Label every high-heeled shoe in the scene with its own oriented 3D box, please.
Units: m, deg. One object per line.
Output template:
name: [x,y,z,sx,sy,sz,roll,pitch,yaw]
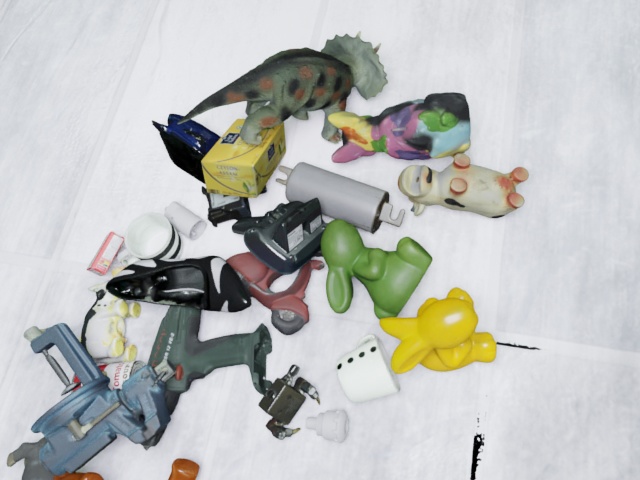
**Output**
high-heeled shoe: [-0.227,0.077,0.842,0.249,0.145,0.086,13,113,47]

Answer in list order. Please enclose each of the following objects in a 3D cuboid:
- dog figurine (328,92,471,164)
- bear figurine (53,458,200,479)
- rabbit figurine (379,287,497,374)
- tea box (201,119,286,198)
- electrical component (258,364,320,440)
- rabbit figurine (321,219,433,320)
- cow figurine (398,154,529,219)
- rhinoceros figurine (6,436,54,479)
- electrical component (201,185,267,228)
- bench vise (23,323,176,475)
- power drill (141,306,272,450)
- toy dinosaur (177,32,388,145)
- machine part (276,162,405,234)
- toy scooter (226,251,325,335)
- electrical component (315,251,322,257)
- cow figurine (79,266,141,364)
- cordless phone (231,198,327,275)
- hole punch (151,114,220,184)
dog figurine: [0.125,-0.183,0.910,0.219,0.191,0.108,-7,99,-1]
bear figurine: [-0.291,0.368,0.766,0.196,0.120,0.131,25,109,-6]
rabbit figurine: [0.170,0.125,0.775,0.162,0.173,0.122,-12,71,0]
tea box: [-0.130,-0.149,0.956,0.098,0.068,0.170,6,39,11]
electrical component: [-0.046,0.251,0.822,0.045,0.078,0.102,25,68,43]
rabbit figurine: [0.071,0.042,0.860,0.170,0.121,0.159,33,97,8]
cow figurine: [0.225,-0.084,0.889,0.195,0.127,0.085,11,71,-1]
rhinoceros figurine: [-0.421,0.399,0.829,0.112,0.073,0.190,-13,64,-7]
electrical component: [-0.152,-0.078,0.981,0.119,0.047,0.075,-20,67,1]
bench vise: [-0.338,0.209,0.785,0.223,0.129,0.240,-40,82,4]
power drill: [-0.181,0.213,0.859,0.207,0.086,0.232,-6,64,16]
toy dinosaur: [-0.032,-0.264,0.908,0.405,0.192,0.131,-18,56,-45]
machine part: [0.030,-0.074,0.932,0.243,0.079,0.079,22,74,17]
toy scooter: [-0.071,0.062,0.896,0.184,0.075,0.135,33,69,23]
electrical component: [-0.002,-0.003,0.938,0.094,0.021,0.063,0,68,11]
cow figurine: [-0.368,0.130,0.929,0.098,0.068,0.167,-9,66,13]
cordless phone: [-0.093,-0.012,0.890,0.184,0.088,0.146,3,28,32]
hole punch: [-0.229,-0.183,1.006,0.142,0.115,0.092,36,70,21]
